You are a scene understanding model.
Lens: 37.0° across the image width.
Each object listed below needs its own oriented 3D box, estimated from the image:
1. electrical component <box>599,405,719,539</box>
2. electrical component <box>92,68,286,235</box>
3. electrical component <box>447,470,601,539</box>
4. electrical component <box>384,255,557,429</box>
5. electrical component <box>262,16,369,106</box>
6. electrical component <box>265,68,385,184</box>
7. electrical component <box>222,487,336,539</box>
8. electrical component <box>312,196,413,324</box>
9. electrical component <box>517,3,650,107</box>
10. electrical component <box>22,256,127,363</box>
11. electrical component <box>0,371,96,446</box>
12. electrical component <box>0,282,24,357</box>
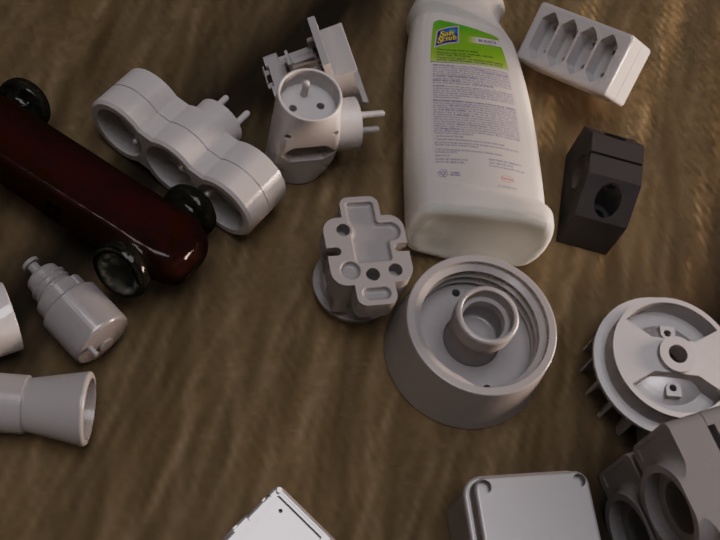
[{"bbox_3d":[0.213,0.184,0.621,0.060,0.105,0.186,-13,66,-18],"label":"electrical component"},{"bbox_3d":[-0.106,-0.091,0.732,0.138,0.052,0.073,36,61,8],"label":"electrical component"},{"bbox_3d":[0.101,0.178,0.628,0.078,0.057,0.113,-1,63,-12],"label":"electrical component"},{"bbox_3d":[0.074,0.041,0.695,0.108,0.060,0.108,5,61,-9],"label":"electrical component"},{"bbox_3d":[-0.033,-0.136,0.764,0.064,0.081,0.042,-18,65,4],"label":"electrical component"},{"bbox_3d":[-0.022,-0.099,0.740,0.079,0.077,0.043,-7,64,-15],"label":"electrical component"},{"bbox_3d":[-0.038,0.179,0.601,0.096,0.061,0.062,44,64,5],"label":"electrical component"},{"bbox_3d":[0.000,0.000,0.703,0.058,0.057,0.078,-4,63,-14],"label":"electrical component"},{"bbox_3d":[0.178,-0.160,0.825,0.083,0.076,0.047,32,101,34],"label":"electrical component"},{"bbox_3d":[-0.179,0.022,0.664,0.078,0.040,0.040,44,63,13],"label":"electrical component"},{"bbox_3d":[-0.192,0.079,0.631,0.065,0.044,0.044,5,61,-4],"label":"electrical component"},{"bbox_3d":[-0.252,0.025,0.645,0.077,0.043,0.079,-18,64,-22],"label":"electrical component"}]
